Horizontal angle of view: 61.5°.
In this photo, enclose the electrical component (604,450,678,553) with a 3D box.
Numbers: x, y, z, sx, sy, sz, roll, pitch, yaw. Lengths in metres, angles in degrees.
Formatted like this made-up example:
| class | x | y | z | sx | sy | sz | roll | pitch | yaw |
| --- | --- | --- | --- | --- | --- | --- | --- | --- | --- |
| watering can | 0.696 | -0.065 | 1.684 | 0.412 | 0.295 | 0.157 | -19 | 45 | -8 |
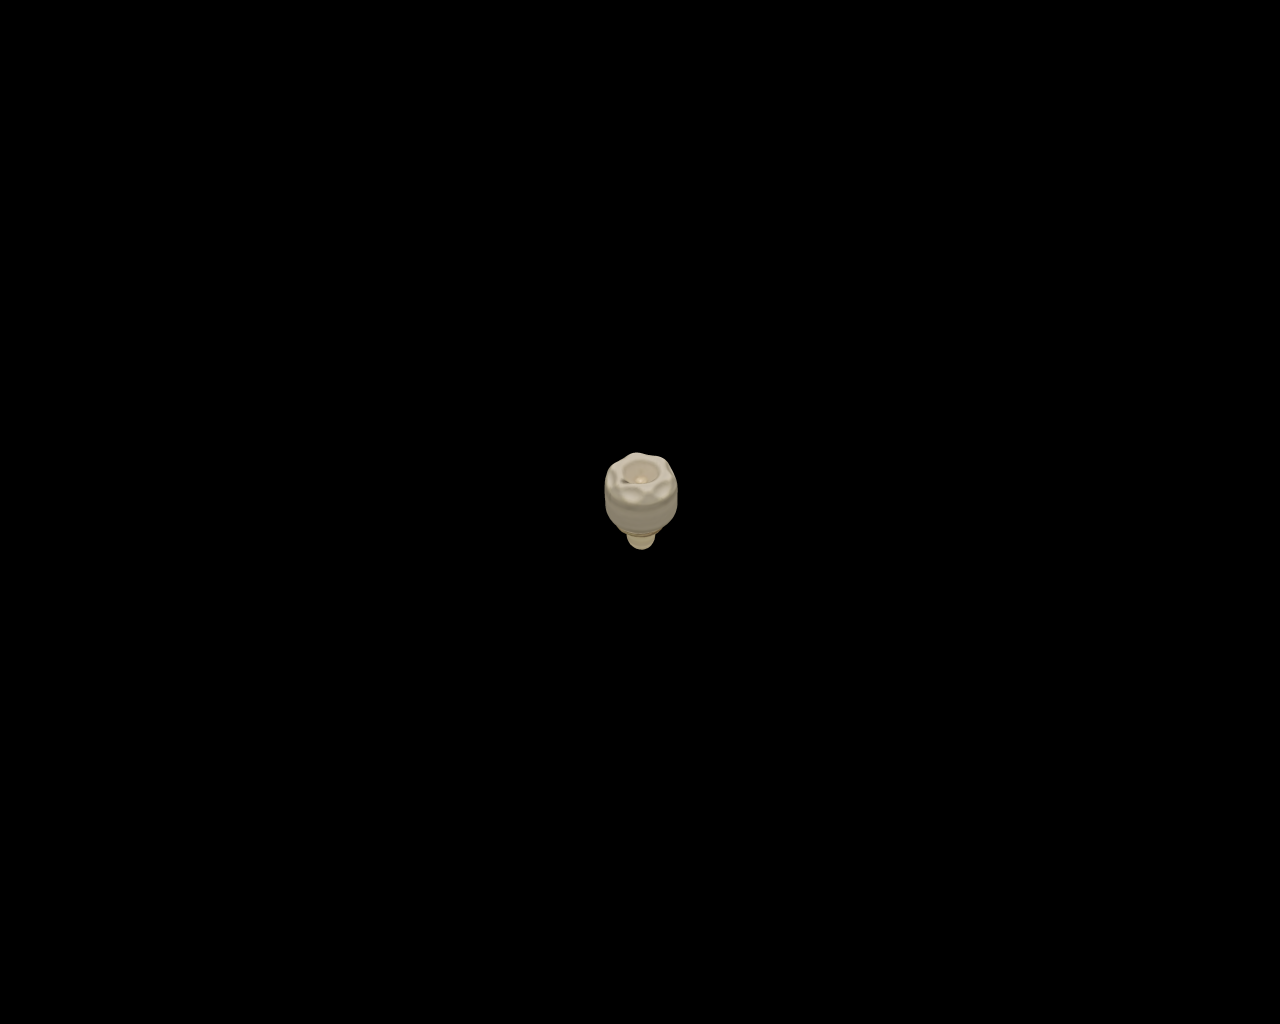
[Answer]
| class | x | y | z | sx | sy | sz | roll | pitch | yaw |
| --- | --- | --- | --- | --- | --- | --- | --- | --- | --- |
| electrical component | 0.001 | -0.003 | 0.650 | 0.043 | 0.062 | 0.043 | 0 | 43 | 0 |
